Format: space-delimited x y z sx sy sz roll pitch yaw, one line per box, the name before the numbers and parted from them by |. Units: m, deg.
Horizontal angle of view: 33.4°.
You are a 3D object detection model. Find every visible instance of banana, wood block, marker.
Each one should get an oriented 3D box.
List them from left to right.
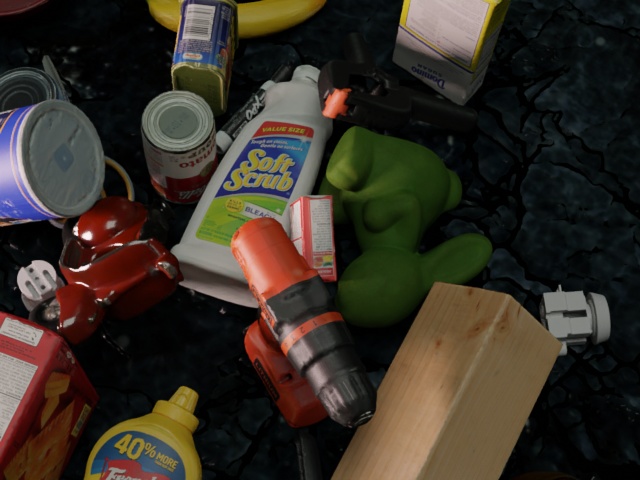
banana | -0.093 -0.238 1.110 0.197 0.037 0.069 3 66 -2
marker | -0.066 -0.134 1.073 0.020 0.020 0.121 35 68 12
wood block | 0.102 0.148 0.881 0.090 0.090 0.206 40 72 -34

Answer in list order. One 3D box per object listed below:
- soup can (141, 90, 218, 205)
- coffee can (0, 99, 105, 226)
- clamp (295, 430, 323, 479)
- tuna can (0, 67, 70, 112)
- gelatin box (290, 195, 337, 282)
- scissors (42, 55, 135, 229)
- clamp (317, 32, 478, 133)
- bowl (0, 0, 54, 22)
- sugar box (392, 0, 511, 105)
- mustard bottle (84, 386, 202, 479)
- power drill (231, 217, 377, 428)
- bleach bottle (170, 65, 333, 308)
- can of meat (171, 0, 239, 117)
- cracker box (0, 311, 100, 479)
soup can | -0.130 -0.086 1.001 0.068 0.102 0.068 1 65 -3
coffee can | -0.278 -0.063 0.951 0.141 0.102 0.103 -7 61 30
clamp | -0.020 0.255 0.884 0.120 0.039 0.171 -27 70 -14
tuna can | -0.288 -0.125 1.037 0.086 0.033 0.086 -5 65 11
gelatin box | -0.006 0.001 0.930 0.030 0.089 0.073 -2 87 -8
scissors | -0.256 -0.090 1.044 0.096 0.016 0.202 -33 71 -17
clamp | 0.064 -0.137 1.014 0.164 0.036 0.209 32 25 7
bowl | -0.327 -0.283 1.108 0.162 0.055 0.162 1 65 -2
sugar box | 0.127 -0.211 1.032 0.093 0.176 0.048 36 70 12
mustard bottle | -0.153 0.209 0.888 0.096 0.058 0.191 23 66 11
power drill | -0.013 0.091 0.879 0.057 0.188 0.184 -23 67 -15
bleach bottle | -0.055 -0.064 1.018 0.102 0.068 0.250 18 63 3
can of meat | -0.113 -0.179 1.047 0.057 0.102 0.084 6 67 -1
cracker box | -0.256 0.184 0.836 0.072 0.164 0.213 18 65 7
